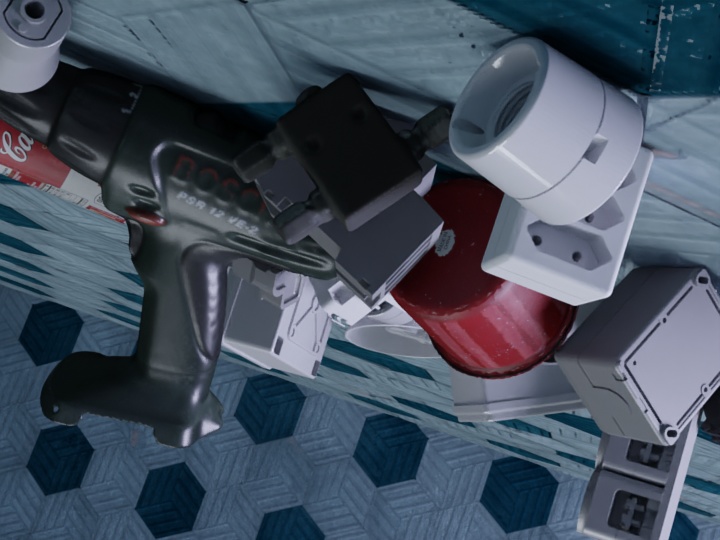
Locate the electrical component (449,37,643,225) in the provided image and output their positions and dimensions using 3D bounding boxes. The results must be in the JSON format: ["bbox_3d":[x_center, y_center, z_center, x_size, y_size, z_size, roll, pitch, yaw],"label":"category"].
[{"bbox_3d":[0.066,-0.051,0.390,0.047,0.055,0.055,29,167,-27],"label":"electrical component"}]

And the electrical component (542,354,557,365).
[{"bbox_3d":[0.128,0.040,0.770,0.043,0.043,0.081,20,-177,-5],"label":"electrical component"}]

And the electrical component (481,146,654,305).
[{"bbox_3d":[0.084,-0.022,0.471,0.047,0.065,0.077,21,170,-6],"label":"electrical component"}]

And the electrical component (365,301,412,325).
[{"bbox_3d":[0.020,0.013,0.810,0.055,0.055,0.047,14,172,29],"label":"electrical component"}]

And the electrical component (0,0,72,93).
[{"bbox_3d":[-0.162,-0.115,0.517,0.044,0.044,0.065,24,164,-21],"label":"electrical component"}]

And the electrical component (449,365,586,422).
[{"bbox_3d":[0.138,0.092,0.892,0.109,0.056,0.109,-6,173,-9],"label":"electrical component"}]

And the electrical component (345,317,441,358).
[{"bbox_3d":[0.044,0.041,0.880,0.099,0.064,0.099,19,170,4],"label":"electrical component"}]

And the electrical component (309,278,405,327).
[{"bbox_3d":[0.000,0.000,0.713,0.042,0.064,0.081,31,-154,-49],"label":"electrical component"}]

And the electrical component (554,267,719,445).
[{"bbox_3d":[0.164,0.041,0.600,0.061,0.096,0.061,55,156,-18],"label":"electrical component"}]

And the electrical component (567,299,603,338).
[{"bbox_3d":[0.164,0.041,0.693,0.138,0.052,0.074,23,169,-17],"label":"electrical component"}]

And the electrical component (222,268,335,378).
[{"bbox_3d":[-0.059,0.020,0.840,0.056,0.108,0.108,13,168,19],"label":"electrical component"}]

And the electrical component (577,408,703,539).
[{"bbox_3d":[0.220,0.141,0.832,0.062,0.150,0.089,15,169,23],"label":"electrical component"}]

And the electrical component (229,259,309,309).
[{"bbox_3d":[-0.065,-0.020,0.758,0.057,0.078,0.058,27,-148,24],"label":"electrical component"}]
